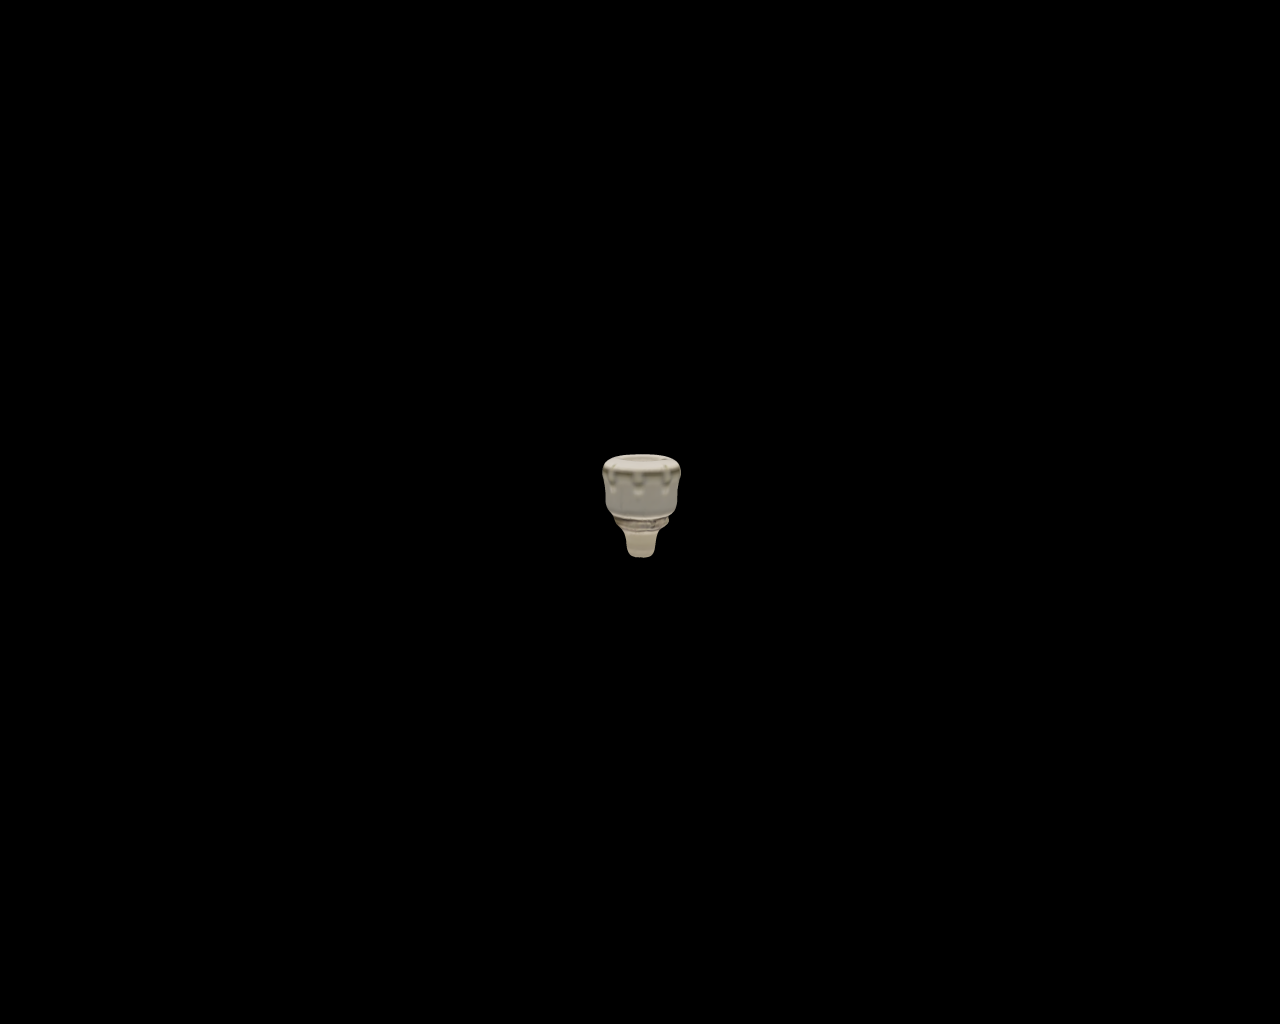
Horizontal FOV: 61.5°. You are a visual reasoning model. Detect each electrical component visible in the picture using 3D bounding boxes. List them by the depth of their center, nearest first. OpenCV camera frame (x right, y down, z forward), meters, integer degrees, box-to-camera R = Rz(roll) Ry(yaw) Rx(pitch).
[{"bbox_3d":[0.001,-0.003,0.650,0.048,0.062,0.048,0,10,0],"label":"electrical component"}]
